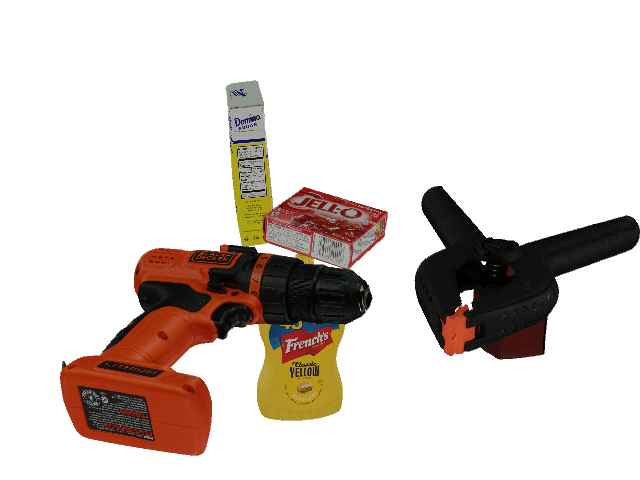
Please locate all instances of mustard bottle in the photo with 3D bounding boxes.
[{"bbox_3d":[-0.021,0.105,1.192,0.096,0.192,0.058,-2,20,-11],"label":"mustard bottle"}]

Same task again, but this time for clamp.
[{"bbox_3d":[0.114,0.015,0.742,0.165,0.036,0.209,13,29,28],"label":"clamp"}]

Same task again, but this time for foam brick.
[{"bbox_3d":[0.175,0.064,0.985,0.051,0.078,0.053,-6,18,-24],"label":"foam brick"}]

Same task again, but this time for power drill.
[{"bbox_3d":[-0.074,0.067,0.733,0.185,0.057,0.187,3,28,21],"label":"power drill"}]

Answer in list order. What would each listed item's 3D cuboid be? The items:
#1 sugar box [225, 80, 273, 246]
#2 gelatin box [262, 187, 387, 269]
[{"bbox_3d":[-0.084,-0.091,1.267,0.048,0.176,0.093,-8,26,-4],"label":"sugar box"},{"bbox_3d":[0.004,-0.013,0.948,0.089,0.030,0.073,19,31,23],"label":"gelatin box"}]
